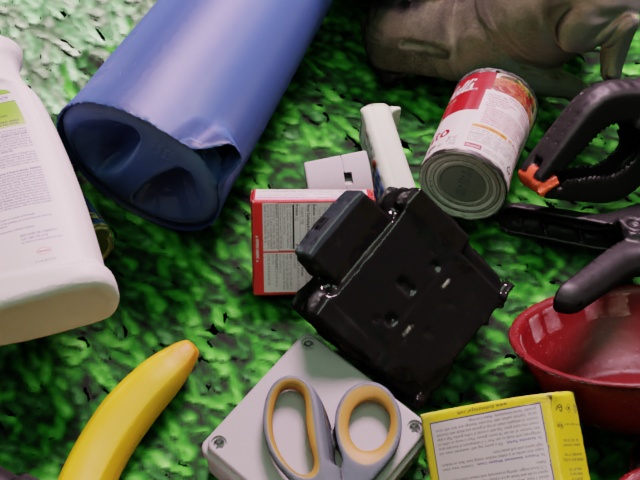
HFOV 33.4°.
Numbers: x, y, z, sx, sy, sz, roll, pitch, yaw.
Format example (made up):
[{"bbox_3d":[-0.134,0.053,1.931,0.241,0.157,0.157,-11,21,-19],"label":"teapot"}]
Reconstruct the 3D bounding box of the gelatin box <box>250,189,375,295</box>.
[{"bbox_3d":[-0.005,0.001,0.769,0.089,0.073,0.030,-1,21,-2],"label":"gelatin box"}]

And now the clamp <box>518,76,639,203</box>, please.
[{"bbox_3d":[0.246,-0.080,0.794,0.210,0.164,0.036,-33,32,-6],"label":"clamp"}]

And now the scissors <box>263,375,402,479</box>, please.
[{"bbox_3d":[0.024,0.169,0.643,0.096,0.016,0.202,-17,64,-11],"label":"scissors"}]

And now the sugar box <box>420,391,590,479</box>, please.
[{"bbox_3d":[0.121,0.185,0.643,0.094,0.048,0.176,-18,74,36],"label":"sugar box"}]

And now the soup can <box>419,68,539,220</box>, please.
[{"bbox_3d":[0.120,-0.072,0.801,0.068,0.068,0.102,20,49,9],"label":"soup can"}]

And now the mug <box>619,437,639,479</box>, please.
[{"bbox_3d":[0.209,0.179,0.671,0.093,0.081,0.117,9,61,3],"label":"mug"}]

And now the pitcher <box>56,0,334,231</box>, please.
[{"bbox_3d":[-0.091,-0.137,0.820,0.149,0.145,0.242,29,60,0],"label":"pitcher"}]

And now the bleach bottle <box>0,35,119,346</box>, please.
[{"bbox_3d":[-0.216,-0.057,0.735,0.102,0.068,0.251,-14,64,-10],"label":"bleach bottle"}]

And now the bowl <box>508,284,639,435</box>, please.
[{"bbox_3d":[0.208,0.084,0.711,0.162,0.055,0.162,-6,18,2],"label":"bowl"}]

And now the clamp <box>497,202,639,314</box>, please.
[{"bbox_3d":[0.224,0.009,0.773,0.171,0.039,0.120,-4,41,-2],"label":"clamp"}]

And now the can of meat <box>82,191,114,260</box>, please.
[{"bbox_3d":[-0.213,-0.007,0.777,0.102,0.057,0.084,-33,70,-17],"label":"can of meat"}]

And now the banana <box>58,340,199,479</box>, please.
[{"bbox_3d":[-0.136,0.151,0.698,0.070,0.037,0.197,4,54,17],"label":"banana"}]

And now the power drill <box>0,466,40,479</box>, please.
[{"bbox_3d":[-0.173,0.217,0.551,0.184,0.057,0.187,24,63,11],"label":"power drill"}]
